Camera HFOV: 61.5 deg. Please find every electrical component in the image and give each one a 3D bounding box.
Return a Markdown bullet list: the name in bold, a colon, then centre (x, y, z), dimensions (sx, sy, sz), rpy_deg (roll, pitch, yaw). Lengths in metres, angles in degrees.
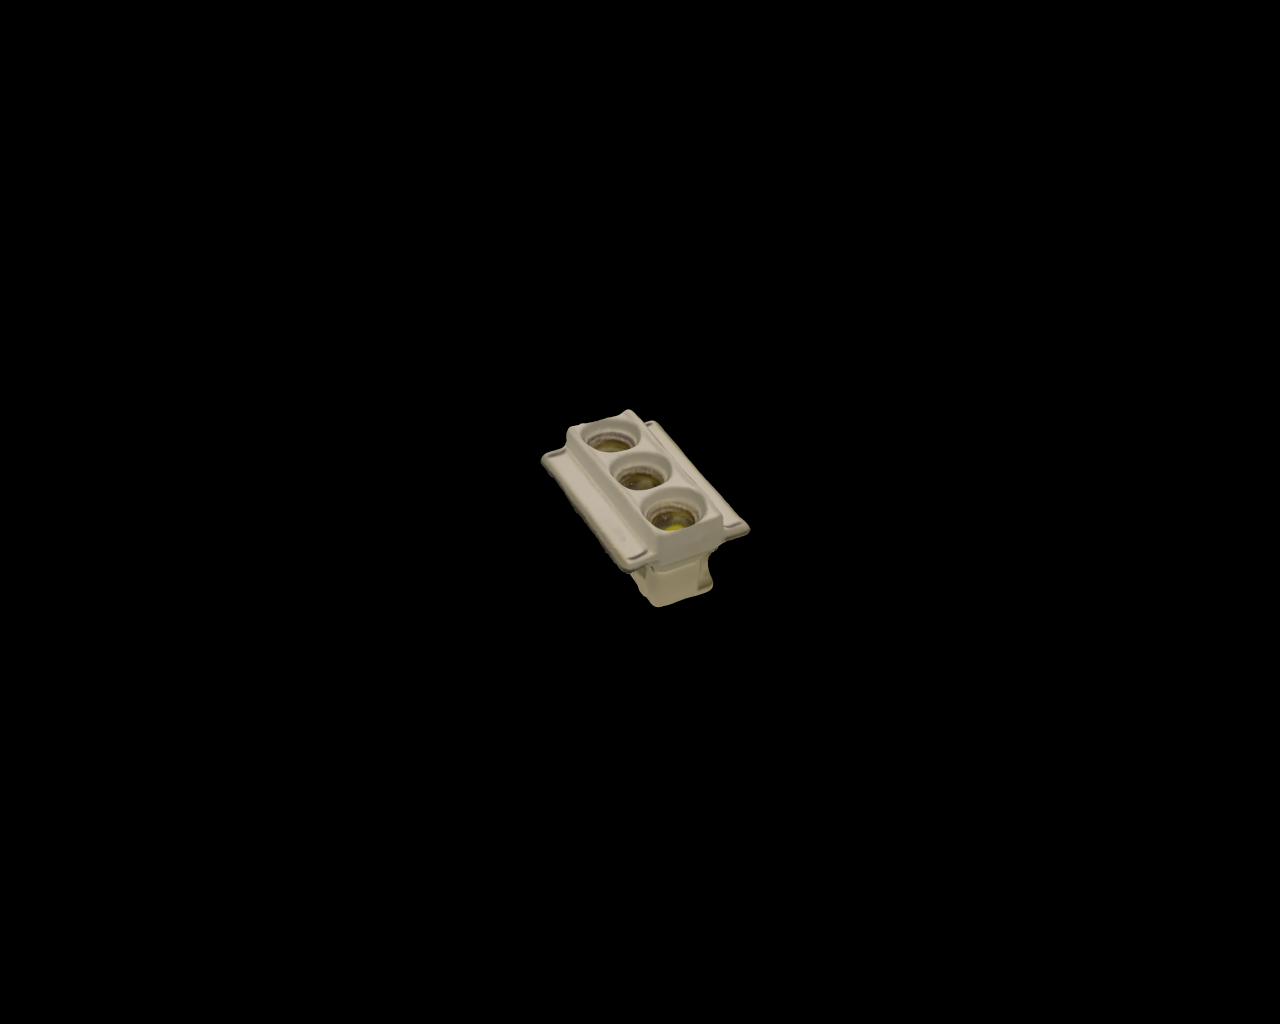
- **electrical component**: centre (0.001, -0.003, 0.650), dimensions (0.079, 0.063, 0.121), rpy_deg (-17, 41, -21)
